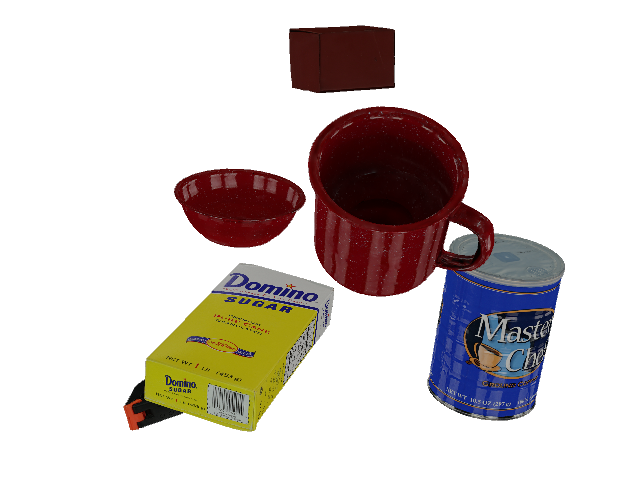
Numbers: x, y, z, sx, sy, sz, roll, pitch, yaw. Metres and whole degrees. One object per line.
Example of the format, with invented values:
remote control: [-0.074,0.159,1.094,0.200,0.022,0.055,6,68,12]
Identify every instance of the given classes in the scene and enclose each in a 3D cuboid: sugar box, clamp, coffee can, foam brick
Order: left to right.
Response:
clamp: [-0.130,0.146,1.121,0.120,0.039,0.171,-10,19,36]
sugar box: [-0.061,0.080,0.868,0.093,0.048,0.176,15,31,14]
foam brick: [0.019,-0.156,0.916,0.078,0.051,0.053,-8,18,-28]
coffee can: [0.158,0.077,0.971,0.103,0.140,0.103,6,23,-3]

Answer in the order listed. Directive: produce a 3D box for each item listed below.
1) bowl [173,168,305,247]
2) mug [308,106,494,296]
bowl: [-0.101,-0.035,1.318,0.162,0.055,0.162,5,25,-2]
mug: [0.049,-0.015,0.642,0.117,0.093,0.081,21,-33,12]
